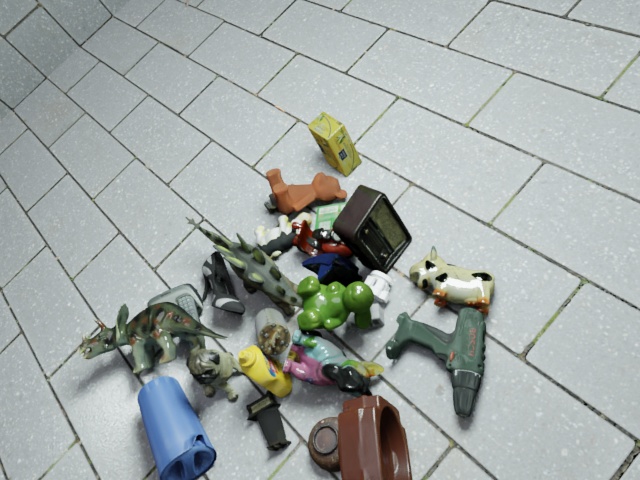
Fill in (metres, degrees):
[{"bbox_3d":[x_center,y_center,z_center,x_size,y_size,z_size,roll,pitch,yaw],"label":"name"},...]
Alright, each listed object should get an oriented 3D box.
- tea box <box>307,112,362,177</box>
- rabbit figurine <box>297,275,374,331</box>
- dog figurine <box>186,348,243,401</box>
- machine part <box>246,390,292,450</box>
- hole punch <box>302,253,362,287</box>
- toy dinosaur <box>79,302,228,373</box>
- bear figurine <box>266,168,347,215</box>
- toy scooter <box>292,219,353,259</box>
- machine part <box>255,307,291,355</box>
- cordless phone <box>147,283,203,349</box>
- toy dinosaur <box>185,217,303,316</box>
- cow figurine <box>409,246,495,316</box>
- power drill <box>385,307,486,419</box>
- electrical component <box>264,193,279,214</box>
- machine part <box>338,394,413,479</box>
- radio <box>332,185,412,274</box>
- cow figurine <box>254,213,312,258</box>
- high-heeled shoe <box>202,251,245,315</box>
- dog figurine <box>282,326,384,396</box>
[{"bbox_3d":[0.044,-0.268,1.514,0.068,0.169,0.098,-45,51,-6],"label":"tea box"},{"bbox_3d":[0.054,0.148,1.196,0.170,0.159,0.121,-20,53,37],"label":"rabbit figurine"},{"bbox_3d":[-0.281,0.299,1.300,0.173,0.190,0.121,0,60,28],"label":"dog figurine"},{"bbox_3d":[-0.119,0.422,1.243,0.084,0.039,0.139,-31,49,-6],"label":"machine part"},{"bbox_3d":[0.029,0.080,1.332,0.116,0.142,0.092,-37,47,15],"label":"hole punch"},{"bbox_3d":[-0.425,0.230,1.400,0.405,0.131,0.192,-21,85,16],"label":"toy dinosaur"},{"bbox_3d":[-0.033,-0.145,1.482,0.196,0.131,0.120,-20,43,-2],"label":"bear figurine"},{"bbox_3d":[-0.003,-0.004,1.374,0.184,0.135,0.075,5,62,29],"label":"toy scooter"},{"bbox_3d":[-0.116,0.215,1.285,0.079,0.079,0.243,-43,10,-5],"label":"machine part"},{"bbox_3d":[-0.383,0.225,1.472,0.147,0.088,0.184,-24,67,10],"label":"cordless phone"},{"bbox_3d":[-0.178,0.064,1.395,0.472,0.198,0.105,26,71,34],"label":"toy dinosaur"},{"bbox_3d":[0.297,0.088,1.221,0.195,0.085,0.127,10,58,25],"label":"cow figurine"},{"bbox_3d":[0.249,0.244,1.152,0.208,0.085,0.232,7,62,33],"label":"power drill"},{"bbox_3d":[-0.116,-0.122,1.577,0.102,0.045,0.078,-27,54,7],"label":"electrical component"},{"bbox_3d":[0.107,0.414,1.034,0.087,0.200,0.201,-18,55,18],"label":"machine part"},{"bbox_3d":[0.128,-0.017,1.280,0.073,0.229,0.131,29,79,39],"label":"radio"},{"bbox_3d":[-0.095,-0.012,1.484,0.167,0.068,0.098,-22,59,16],"label":"cow figurine"},{"bbox_3d":[-0.251,0.114,1.454,0.249,0.086,0.145,11,81,48],"label":"high-heeled shoe"},{"bbox_3d":[0.030,0.284,1.220,0.219,0.191,0.108,22,88,3],"label":"dog figurine"}]
